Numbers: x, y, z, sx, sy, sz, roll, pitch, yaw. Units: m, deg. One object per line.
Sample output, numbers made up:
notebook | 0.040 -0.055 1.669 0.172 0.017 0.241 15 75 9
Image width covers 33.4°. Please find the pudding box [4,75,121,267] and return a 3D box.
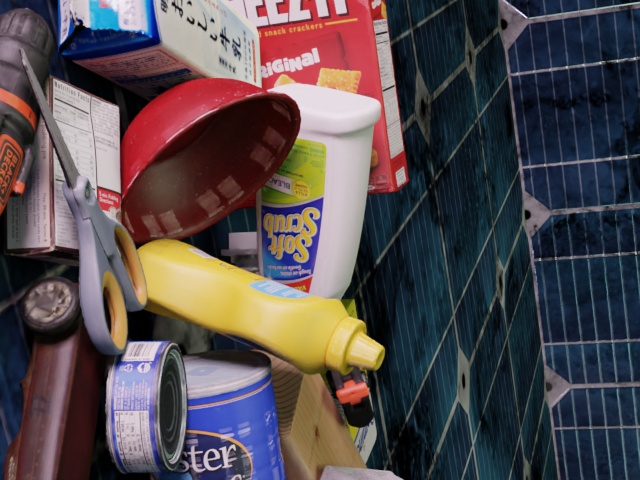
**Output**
pudding box | -0.165 -0.042 0.689 0.090 0.039 0.113 19 67 -71

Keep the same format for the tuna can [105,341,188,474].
tuna can | -0.111 0.108 0.691 0.086 0.034 0.086 -1 90 -85

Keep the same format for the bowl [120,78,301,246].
bowl | -0.094 -0.068 0.790 0.055 0.162 0.162 52 10 19

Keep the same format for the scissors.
scissors | -0.142 -0.008 0.629 0.201 0.016 0.096 71 15 -51

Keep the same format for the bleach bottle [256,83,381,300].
bleach bottle | -0.006 0.001 0.898 0.067 0.103 0.251 -28 127 -48

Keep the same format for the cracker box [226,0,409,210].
cracker box | -0.020 -0.140 0.940 0.072 0.164 0.214 -42 126 -69

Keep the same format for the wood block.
wood block | -0.028 0.195 0.953 0.206 0.090 0.090 67 27 -43

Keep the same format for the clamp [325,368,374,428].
clamp | 0.029 0.139 0.997 0.171 0.039 0.120 -102 167 -80

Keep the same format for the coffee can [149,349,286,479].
coffee can | -0.078 0.163 0.794 0.102 0.103 0.140 -31 115 -69

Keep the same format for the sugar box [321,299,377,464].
sugar box | 0.023 0.163 1.176 0.093 0.048 0.176 -54 135 -62

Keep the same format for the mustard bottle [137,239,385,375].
mustard bottle | -0.042 0.054 0.783 0.096 0.192 0.058 22 87 -68

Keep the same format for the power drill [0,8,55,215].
power drill | -0.207 -0.093 0.545 0.187 0.057 0.184 59 32 -52
